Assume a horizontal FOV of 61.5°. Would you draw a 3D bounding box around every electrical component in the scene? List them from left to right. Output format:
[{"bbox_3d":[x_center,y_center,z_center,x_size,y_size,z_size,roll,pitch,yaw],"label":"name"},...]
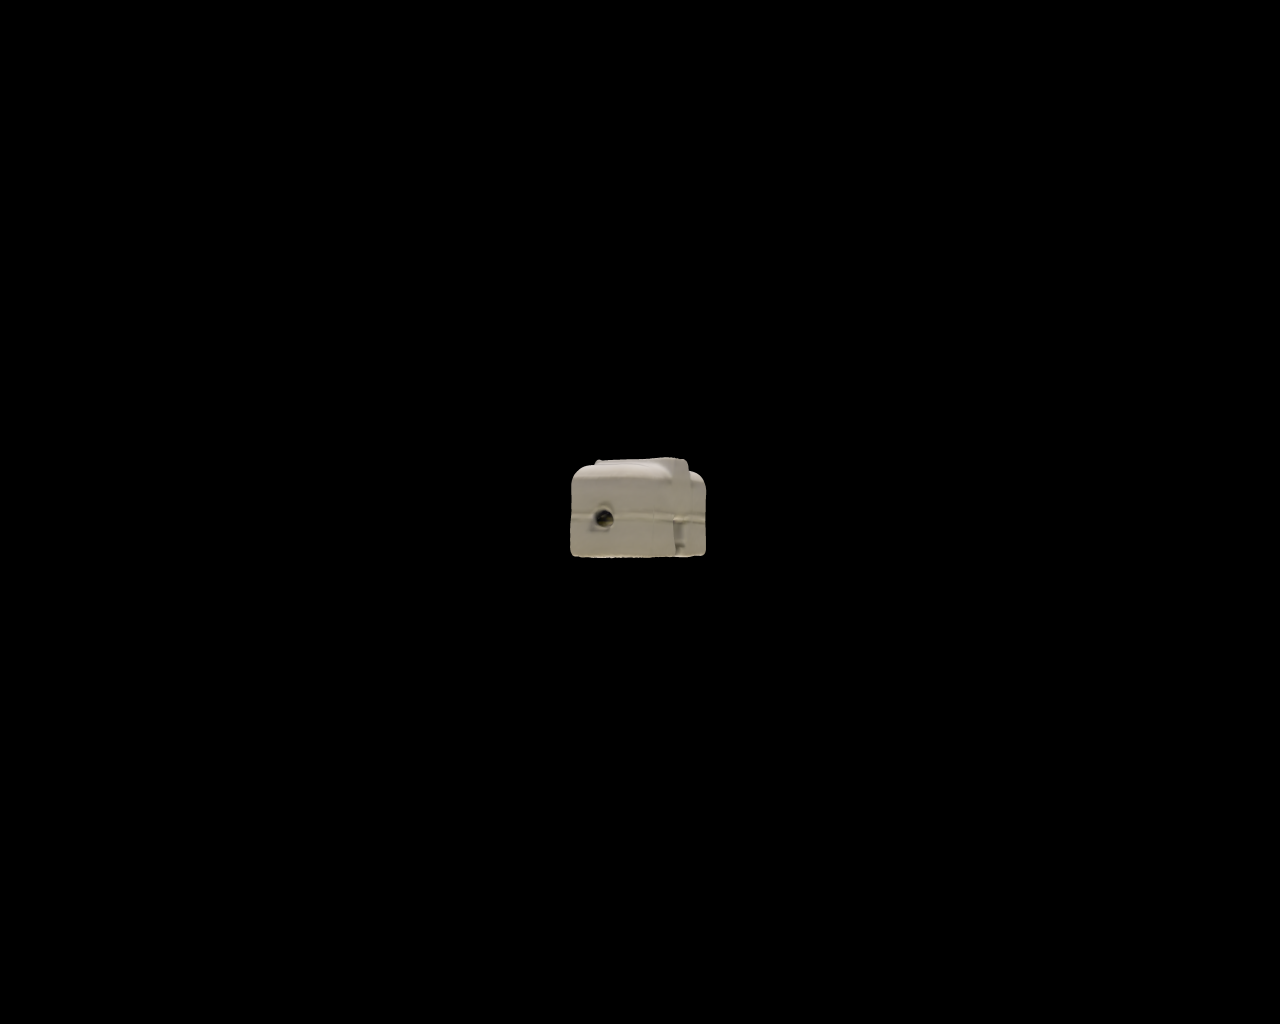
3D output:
[{"bbox_3d":[0.001,-0.003,0.650,0.054,0.059,0.095,-1,-2,28],"label":"electrical component"}]
